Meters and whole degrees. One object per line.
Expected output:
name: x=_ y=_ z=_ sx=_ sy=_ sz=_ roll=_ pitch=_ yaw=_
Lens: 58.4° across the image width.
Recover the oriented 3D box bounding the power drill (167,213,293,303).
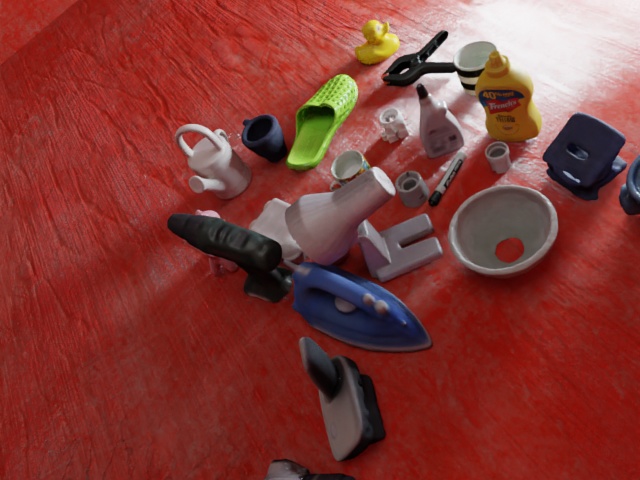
power drill: x=-0.149 y=0.031 z=1.055 sx=0.228 sy=0.209 sz=0.076 roll=11 pitch=65 yaw=35

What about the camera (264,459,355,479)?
camera: x=-0.018 y=0.384 z=0.809 sx=0.136 sy=0.101 sz=0.143 roll=-12 pitch=54 yaw=22

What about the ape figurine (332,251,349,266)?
ape figurine: x=0.010 y=0.004 z=1.062 sx=0.078 sy=0.092 sz=0.076 roll=-38 pitch=48 yaw=1

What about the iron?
iron: x=0.054 y=0.099 z=0.938 sx=0.257 sy=0.142 sz=0.119 roll=18 pitch=69 yaw=37

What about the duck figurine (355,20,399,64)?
duck figurine: x=0.123 y=-0.466 z=1.326 sx=0.104 sy=0.086 sz=0.077 roll=-21 pitch=51 yaw=16

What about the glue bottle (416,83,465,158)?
glue bottle: x=0.209 y=-0.224 z=1.052 sx=0.078 sy=0.174 sz=0.037 roll=-18 pitch=52 yaw=18

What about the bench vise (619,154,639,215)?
bench vise: x=0.515 y=-0.112 z=0.769 sx=0.207 sy=0.220 sz=0.121 roll=-15 pitch=53 yaw=20

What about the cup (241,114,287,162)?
cup: x=-0.124 y=-0.225 z=1.295 sx=0.092 sy=0.095 sz=0.117 roll=-47 pitch=49 yaw=-7

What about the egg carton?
egg carton: x=-0.070 y=-0.019 z=1.138 sx=0.149 sy=0.070 sz=0.107 roll=26 pitch=74 yaw=39

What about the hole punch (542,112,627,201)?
hole punch: x=0.425 y=-0.135 z=0.923 sx=0.101 sy=0.091 sz=0.108 roll=-40 pitch=48 yaw=-1

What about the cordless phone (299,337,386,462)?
cordless phone: x=0.015 y=0.231 z=0.840 sx=0.094 sy=0.186 sz=0.147 roll=-28 pitch=49 yaw=10

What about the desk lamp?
desk lamp: x=0.073 y=-0.023 z=0.963 sx=0.203 sy=0.214 sz=0.117 roll=-25 pitch=50 yaw=13

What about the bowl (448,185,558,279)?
bowl: x=0.295 y=-0.002 z=0.916 sx=0.167 sy=0.075 sz=0.167 roll=-15 pitch=53 yaw=21

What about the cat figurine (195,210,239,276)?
cat figurine: x=-0.223 y=-0.006 z=1.184 sx=0.067 sy=0.118 sz=0.127 roll=-21 pitch=51 yaw=16

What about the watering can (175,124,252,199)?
watering can: x=-0.240 y=-0.178 z=1.261 sx=0.101 sy=0.195 sz=0.172 roll=-26 pitch=50 yaw=12
